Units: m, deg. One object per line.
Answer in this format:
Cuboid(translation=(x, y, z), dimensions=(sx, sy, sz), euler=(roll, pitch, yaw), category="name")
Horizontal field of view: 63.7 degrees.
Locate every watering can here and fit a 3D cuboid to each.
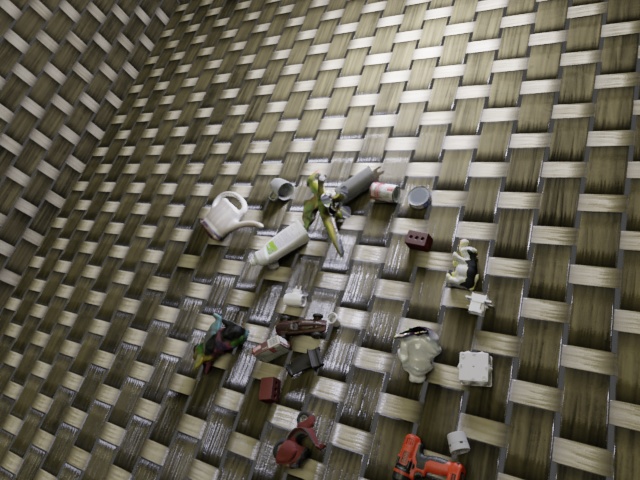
Cuboid(translation=(-0.398, -0.085, 2.259), dimensions=(0.225, 0.102, 0.353), euler=(-46, 48, -2), category="watering can")

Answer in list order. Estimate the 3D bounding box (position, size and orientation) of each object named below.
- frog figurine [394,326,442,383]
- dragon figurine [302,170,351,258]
Cuboid(translation=(0.310, 0.354, 1.596), dimensions=(0.137, 0.123, 0.159), euler=(-15, 90, 12), category="frog figurine")
Cuboid(translation=(0.006, -0.102, 2.023), dimensions=(0.239, 0.122, 0.417), euler=(-35, 54, 55), category="dragon figurine")
